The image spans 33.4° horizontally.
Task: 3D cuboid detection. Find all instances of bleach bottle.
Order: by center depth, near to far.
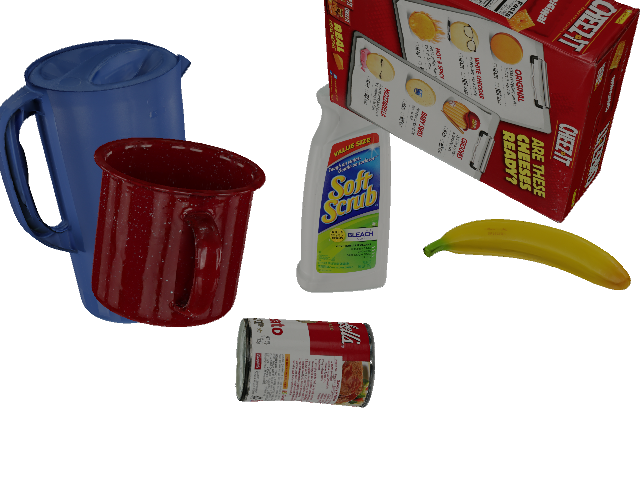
[{"bbox_3d":[0.023,-0.070,1.126,0.102,0.251,0.068,-3,25,-4],"label":"bleach bottle"}]

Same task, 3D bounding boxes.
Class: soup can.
[{"bbox_3d":[-0.014,0.098,0.853,0.102,0.068,0.068,4,-1,-10],"label":"soup can"}]

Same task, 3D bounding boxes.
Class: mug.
[{"bbox_3d":[-0.077,0.000,0.579,0.093,0.081,0.117,0,22,-27],"label":"mug"}]

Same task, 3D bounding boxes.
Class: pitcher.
[{"bbox_3d":[-0.188,-0.047,0.959,0.149,0.243,0.145,-1,28,5],"label":"pitcher"}]

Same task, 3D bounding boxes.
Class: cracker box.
[{"bbox_3d":[0.105,-0.129,0.761,0.214,0.072,0.164,30,-28,23],"label":"cracker box"}]

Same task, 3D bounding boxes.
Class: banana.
[{"bbox_3d":[0.204,0.011,1.038,0.198,0.037,0.069,8,47,22],"label":"banana"}]
